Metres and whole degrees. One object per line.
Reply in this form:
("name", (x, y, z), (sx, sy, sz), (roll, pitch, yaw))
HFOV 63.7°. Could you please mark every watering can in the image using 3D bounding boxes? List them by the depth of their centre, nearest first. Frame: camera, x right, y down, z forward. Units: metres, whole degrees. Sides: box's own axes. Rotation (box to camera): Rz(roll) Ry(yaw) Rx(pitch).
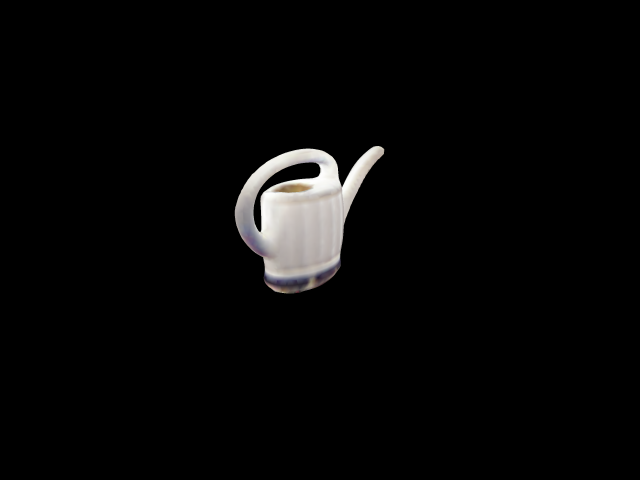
("watering can", (0.003, -0.043, 0.850), (0.104, 0.221, 0.351), (15, 23, 40))
